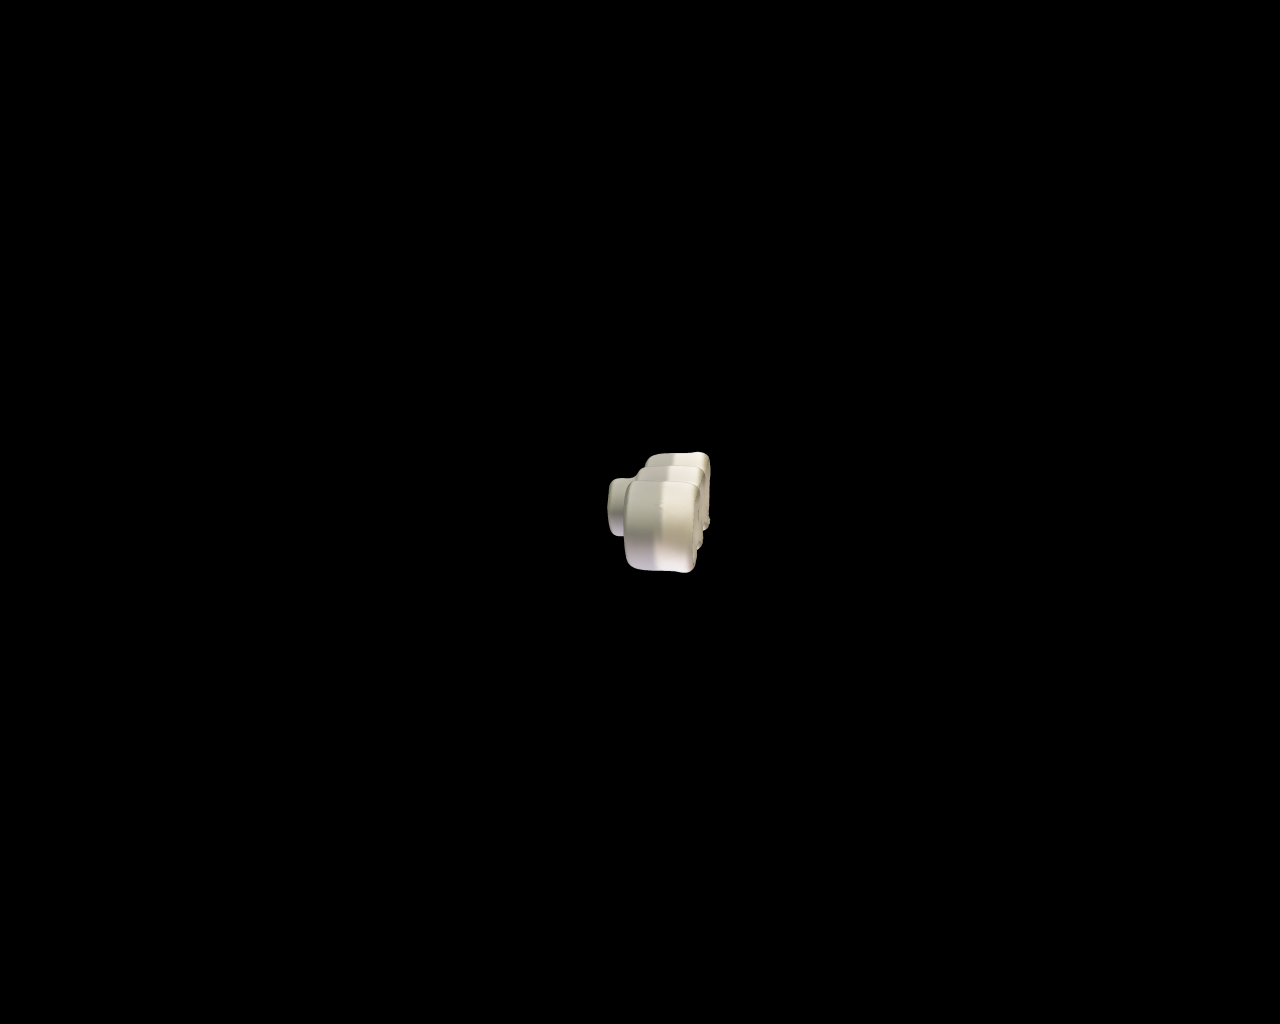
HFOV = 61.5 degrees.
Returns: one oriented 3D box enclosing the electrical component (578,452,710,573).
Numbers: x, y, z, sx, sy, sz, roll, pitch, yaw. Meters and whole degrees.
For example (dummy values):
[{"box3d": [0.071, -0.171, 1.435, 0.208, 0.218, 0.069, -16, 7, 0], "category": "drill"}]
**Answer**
[{"box3d": [0.001, -0.003, 0.650, 0.074, 0.052, 0.138, 2, 14, 7], "category": "electrical component"}]
